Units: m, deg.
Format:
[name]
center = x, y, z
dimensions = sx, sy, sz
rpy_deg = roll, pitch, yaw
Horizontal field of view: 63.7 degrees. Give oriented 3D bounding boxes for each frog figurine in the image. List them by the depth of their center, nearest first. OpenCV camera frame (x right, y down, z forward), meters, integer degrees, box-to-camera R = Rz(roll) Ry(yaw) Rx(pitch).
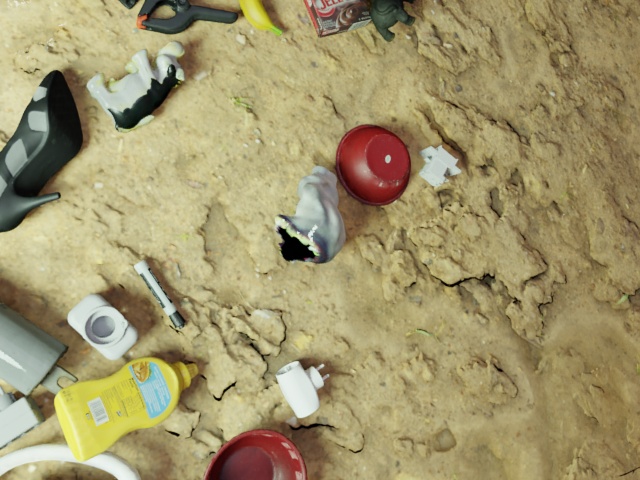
[frog figurine]
center = 0.003, -0.044, 0.870
dimensions = 0.162, 0.123, 0.134
rpy_deg = -53, 136, -29

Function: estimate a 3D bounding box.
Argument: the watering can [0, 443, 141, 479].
[watering can]
center = -0.287, 0.395, 0.662
dimensions = 0.347, 0.103, 0.227
rpy_deg = 15, 74, -8
